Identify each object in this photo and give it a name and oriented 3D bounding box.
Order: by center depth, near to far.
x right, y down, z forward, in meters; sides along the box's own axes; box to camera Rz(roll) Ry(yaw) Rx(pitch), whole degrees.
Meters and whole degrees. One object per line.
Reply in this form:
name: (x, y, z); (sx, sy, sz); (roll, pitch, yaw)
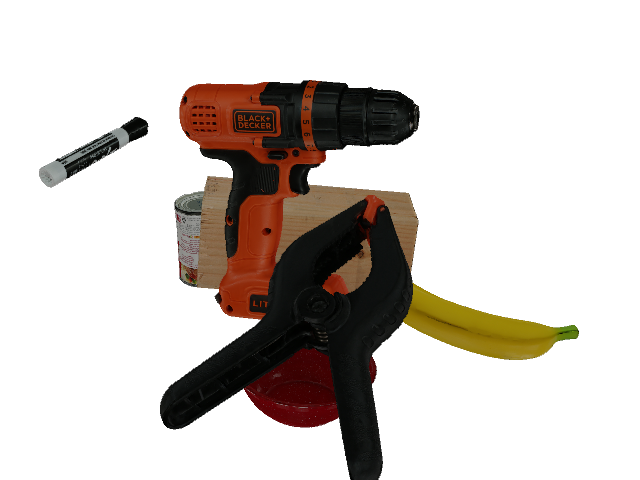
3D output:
clamp: (0.008, 0.052, 0.564); (0.120, 0.171, 0.039); (26, -26, 20)
power drill: (-0.015, -0.031, 0.825); (0.185, 0.188, 0.057); (4, 18, 17)
banana: (0.122, 0.070, 0.940); (0.198, 0.037, 0.069); (17, 14, 31)
marker: (-0.197, -0.080, 0.945); (0.020, 0.020, 0.120); (0, 27, 41)
wood block: (-0.015, -0.001, 1.060); (0.206, 0.091, 0.090); (5, 21, -4)
bowl: (-0.019, 0.160, 1.193); (0.162, 0.055, 0.162); (2, 27, -1)
soup can: (-0.145, -0.002, 1.323); (0.068, 0.102, 0.068); (-1, 25, 0)
